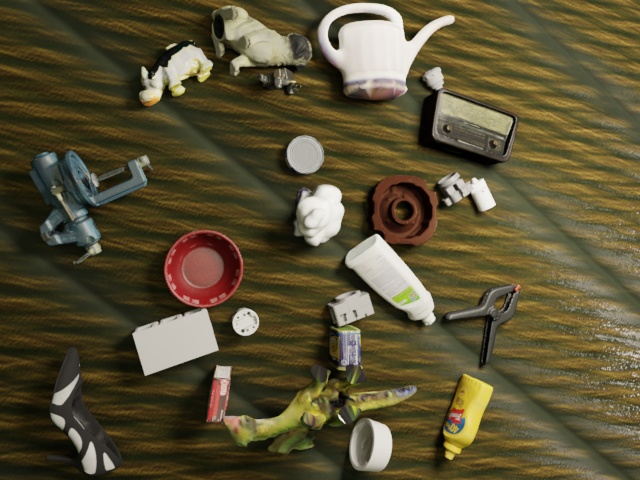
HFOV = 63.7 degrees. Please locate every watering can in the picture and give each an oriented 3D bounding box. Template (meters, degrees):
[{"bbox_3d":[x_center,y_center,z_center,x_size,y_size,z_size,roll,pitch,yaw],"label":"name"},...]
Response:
[{"bbox_3d":[0.163,-0.436,1.196,0.348,0.104,0.224,-4,90,-14],"label":"watering can"}]

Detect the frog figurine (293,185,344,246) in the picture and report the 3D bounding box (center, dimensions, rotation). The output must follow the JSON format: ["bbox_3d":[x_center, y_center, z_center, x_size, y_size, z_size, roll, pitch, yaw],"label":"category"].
[{"bbox_3d":[0.003,-0.056,1.109,0.122,0.159,0.138,31,81,-14],"label":"frog figurine"}]

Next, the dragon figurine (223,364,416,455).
[{"bbox_3d":[-0.003,0.376,1.085,0.409,0.238,0.125,12,42,-33],"label":"dragon figurine"}]
